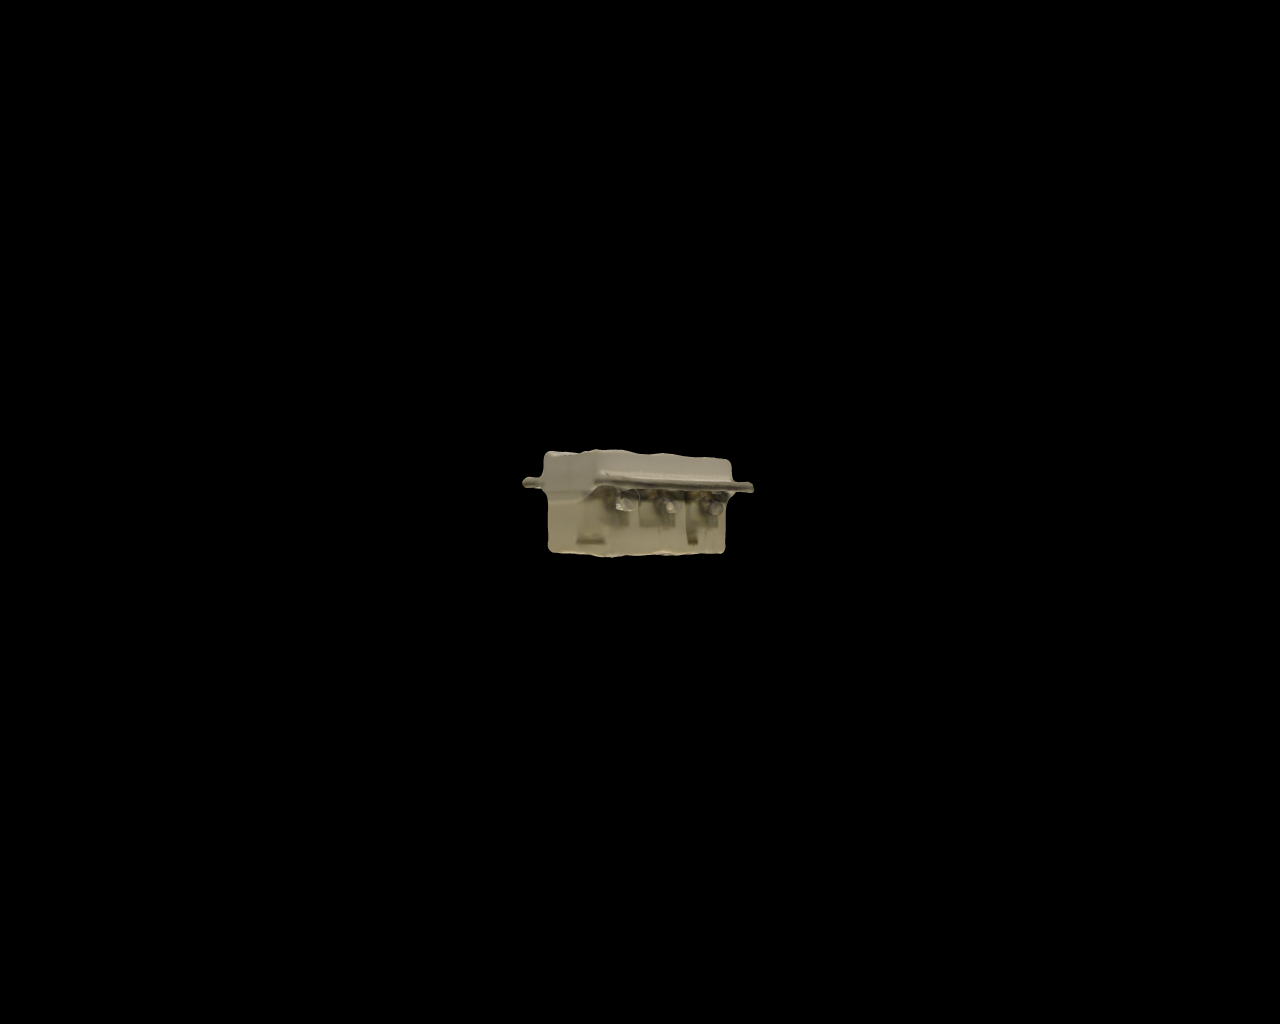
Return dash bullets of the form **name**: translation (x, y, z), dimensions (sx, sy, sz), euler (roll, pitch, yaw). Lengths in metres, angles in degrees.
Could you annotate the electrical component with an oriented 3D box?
- **electrical component**: translation (0.001, -0.003, 0.650), dimensions (0.078, 0.063, 0.121), euler (-2, -3, 43)
